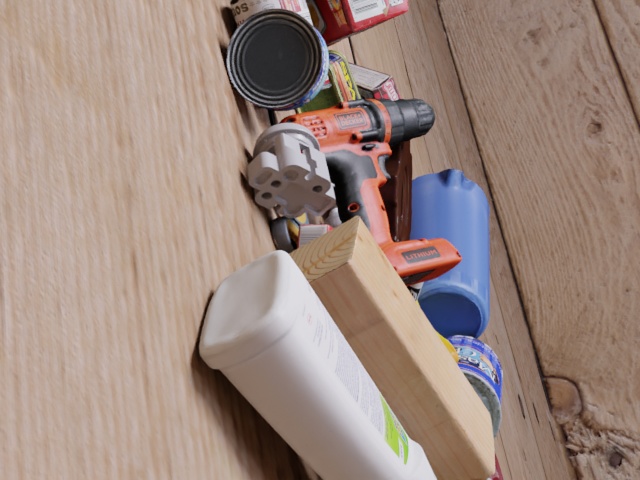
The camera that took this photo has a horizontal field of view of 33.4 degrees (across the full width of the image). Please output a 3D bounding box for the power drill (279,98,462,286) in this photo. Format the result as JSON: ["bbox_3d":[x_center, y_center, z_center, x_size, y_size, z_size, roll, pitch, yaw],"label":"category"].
[{"bbox_3d":[0.064,-0.049,1.023,0.184,0.057,0.188,-14,73,-33],"label":"power drill"}]

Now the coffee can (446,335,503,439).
[{"bbox_3d":[0.159,0.178,1.235,0.140,0.103,0.103,-46,117,-75],"label":"coffee can"}]

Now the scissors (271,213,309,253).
[{"bbox_3d":[-0.007,0.001,0.991,0.201,0.016,0.096,36,38,-68],"label":"scissors"}]

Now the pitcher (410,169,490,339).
[{"bbox_3d":[0.158,0.036,1.392,0.149,0.145,0.242,51,25,-27],"label":"pitcher"}]

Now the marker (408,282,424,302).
[{"bbox_3d":[0.099,0.063,1.176,0.020,0.020,0.121,-83,-171,-59],"label":"marker"}]

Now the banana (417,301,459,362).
[{"bbox_3d":[0.109,0.089,1.221,0.198,0.037,0.070,-112,-157,-47],"label":"banana"}]

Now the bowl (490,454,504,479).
[{"bbox_3d":[0.188,0.303,1.292,0.162,0.055,0.162,-18,90,-76],"label":"bowl"}]

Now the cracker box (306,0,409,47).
[{"bbox_3d":[0.003,-0.284,1.085,0.214,0.072,0.164,-172,-119,-73],"label":"cracker box"}]

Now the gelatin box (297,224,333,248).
[{"bbox_3d":[0.002,0.037,0.913,0.073,0.030,0.089,36,56,-68],"label":"gelatin box"}]

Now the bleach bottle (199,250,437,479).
[{"bbox_3d":[0.018,0.130,0.726,0.250,0.068,0.102,55,18,-22],"label":"bleach bottle"}]

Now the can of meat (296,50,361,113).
[{"bbox_3d":[0.007,-0.150,1.155,0.084,0.057,0.102,-54,125,-70],"label":"can of meat"}]

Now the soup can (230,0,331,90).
[{"bbox_3d":[-0.036,-0.180,0.983,0.068,0.068,0.102,-50,123,-74],"label":"soup can"}]

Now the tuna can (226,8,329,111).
[{"bbox_3d":[-0.036,-0.155,0.926,0.033,0.086,0.086,0,73,-77],"label":"tuna can"}]

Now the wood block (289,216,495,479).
[{"bbox_3d":[0.045,0.099,0.825,0.206,0.091,0.090,56,18,-16],"label":"wood block"}]

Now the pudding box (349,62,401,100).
[{"bbox_3d":[0.061,-0.167,1.313,0.114,0.039,0.090,28,-31,52],"label":"pudding box"}]
